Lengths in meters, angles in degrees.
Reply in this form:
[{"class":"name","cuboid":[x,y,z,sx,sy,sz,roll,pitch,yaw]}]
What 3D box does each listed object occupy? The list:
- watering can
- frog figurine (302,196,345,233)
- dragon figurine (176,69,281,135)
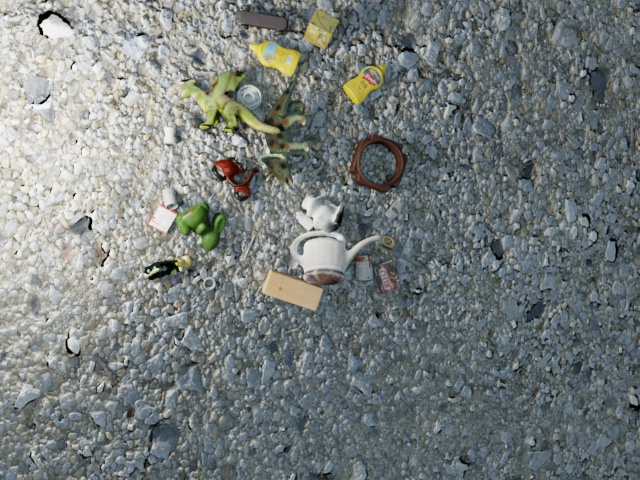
[{"class":"watering can","cuboid":[0.060,0.061,1.933,0.347,0.229,0.102,0,-31,2]},{"class":"frog figurine","cuboid":[0.006,-0.099,1.963,0.160,0.140,0.120,12,-29,14]},{"class":"dragon figurine","cuboid":[-0.328,-0.510,1.876,0.410,0.244,0.121,6,-5,6]}]
